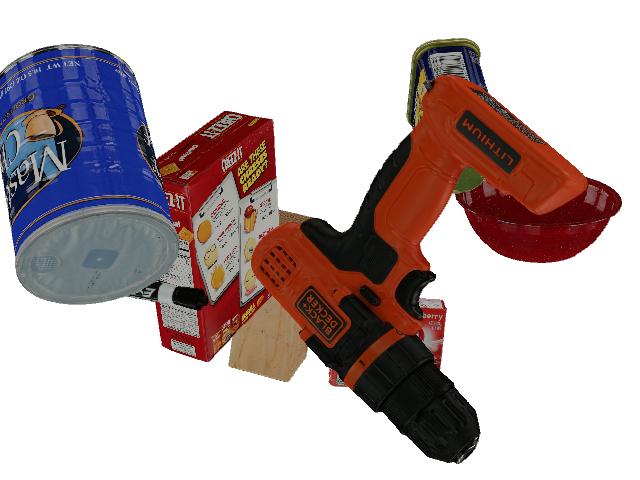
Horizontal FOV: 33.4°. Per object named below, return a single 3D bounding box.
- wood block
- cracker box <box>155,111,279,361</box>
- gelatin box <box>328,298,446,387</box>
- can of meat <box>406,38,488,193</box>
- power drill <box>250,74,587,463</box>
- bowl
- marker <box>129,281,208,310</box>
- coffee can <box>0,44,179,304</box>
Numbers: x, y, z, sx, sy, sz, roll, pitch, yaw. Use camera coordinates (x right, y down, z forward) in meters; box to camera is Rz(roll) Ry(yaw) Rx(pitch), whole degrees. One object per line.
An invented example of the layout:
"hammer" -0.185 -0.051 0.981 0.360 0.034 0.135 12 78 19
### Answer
"wood block" -0.058 0.072 1.440 0.090 0.206 0.090 13 21 11
"cracker box" -0.112 -0.007 1.130 0.072 0.214 0.164 13 35 25
"gelatin box" 0.054 0.083 0.863 0.089 0.073 0.030 5 15 0
"can of meat" 0.108 -0.100 0.880 0.057 0.084 0.102 -4 -39 -4
"power drill" 0.067 0.013 0.630 0.184 0.188 0.057 45 18 17
"bowl" 0.214 -0.021 1.061 0.162 0.055 0.162 -1 23 0
"marker" -0.151 0.041 0.909 0.121 0.020 0.020 9 3 21
"coffee can" -0.158 -0.043 0.705 0.102 0.140 0.103 -14 -31 -9
